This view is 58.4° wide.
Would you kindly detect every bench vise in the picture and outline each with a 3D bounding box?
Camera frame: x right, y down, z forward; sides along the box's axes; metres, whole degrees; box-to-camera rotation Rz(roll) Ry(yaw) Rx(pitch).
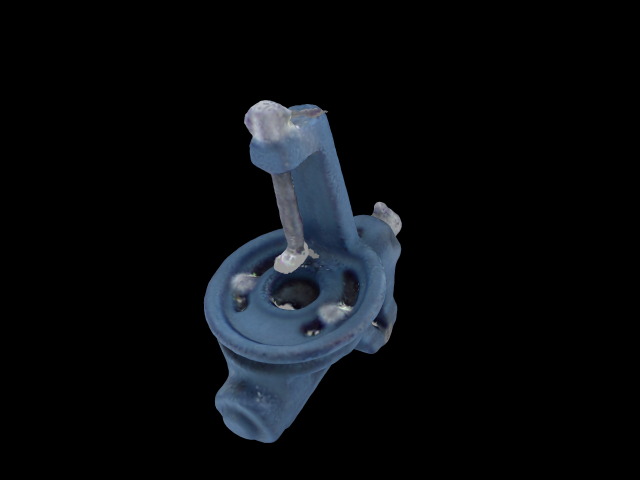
[{"bbox_3d":[-0.008,0.000,0.403,0.121,0.220,0.207,6,27,13],"label":"bench vise"}]
